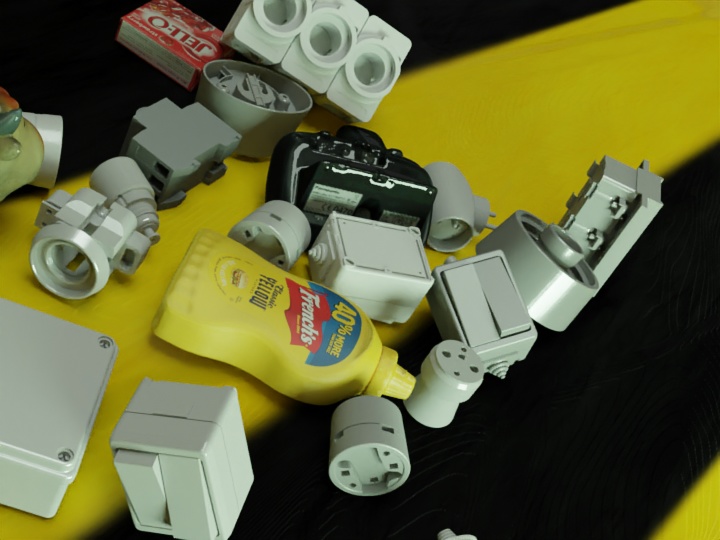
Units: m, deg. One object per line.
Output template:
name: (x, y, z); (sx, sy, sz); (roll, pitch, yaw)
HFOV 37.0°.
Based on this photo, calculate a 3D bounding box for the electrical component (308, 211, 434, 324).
electrical component: (0.000, 0.000, 0.858); (0.096, 0.061, 0.061); (10, 44, -25)

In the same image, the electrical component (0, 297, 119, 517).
electrical component: (-0.214, 0.077, 0.643); (0.109, 0.056, 0.108); (21, 40, -13)

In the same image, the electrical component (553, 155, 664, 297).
electrical component: (0.221, -0.042, 0.998); (0.063, 0.121, 0.078); (25, 39, -4)

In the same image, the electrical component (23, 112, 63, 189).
electrical component: (-0.250, -0.091, 0.799); (0.047, 0.055, 0.055); (7, 45, -22)

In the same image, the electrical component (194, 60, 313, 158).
electrical component: (-0.096, -0.148, 0.949); (0.099, 0.064, 0.099); (18, 40, -16)

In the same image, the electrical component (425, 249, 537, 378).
electrical component: (0.098, 0.039, 0.857); (0.062, 0.061, 0.096); (-15, 67, -11)

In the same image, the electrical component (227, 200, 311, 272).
electrical component: (-0.070, -0.023, 0.844); (0.055, 0.055, 0.047); (35, 35, 4)

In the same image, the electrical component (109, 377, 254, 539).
electrical component: (-0.105, 0.121, 0.644); (0.062, 0.096, 0.061); (5, 38, 13)

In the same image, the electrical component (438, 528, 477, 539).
electrical component: (0.072, 0.207, 0.702); (0.043, 0.043, 0.081); (-2, 50, -34)

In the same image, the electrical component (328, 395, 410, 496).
electrical component: (0.005, 0.120, 0.742); (0.055, 0.055, 0.047); (17, 37, -17)

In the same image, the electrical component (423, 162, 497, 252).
electrical component: (0.093, -0.054, 0.989); (0.079, 0.043, 0.077); (15, 42, -21)

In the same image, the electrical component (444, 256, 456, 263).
electrical component: (0.094, 0.013, 0.926); (0.035, 0.035, 0.061); (-11, 53, -40)

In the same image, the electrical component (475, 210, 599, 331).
electrical component: (0.162, -0.006, 0.944); (0.108, 0.060, 0.108); (36, 22, -17)

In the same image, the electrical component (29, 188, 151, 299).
electrical component: (-0.195, -0.016, 0.753); (0.078, 0.058, 0.057); (29, 36, -3)

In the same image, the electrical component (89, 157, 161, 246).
electrical component: (-0.174, -0.050, 0.815); (0.040, 0.040, 0.078); (-12, 56, -40)

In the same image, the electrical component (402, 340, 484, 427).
electrical component: (0.063, 0.086, 0.814); (0.045, 0.055, 0.045); (18, 41, -16)

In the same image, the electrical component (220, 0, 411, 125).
electrical component: (-0.039, -0.212, 0.997); (0.150, 0.089, 0.062); (31, -5, -21)
